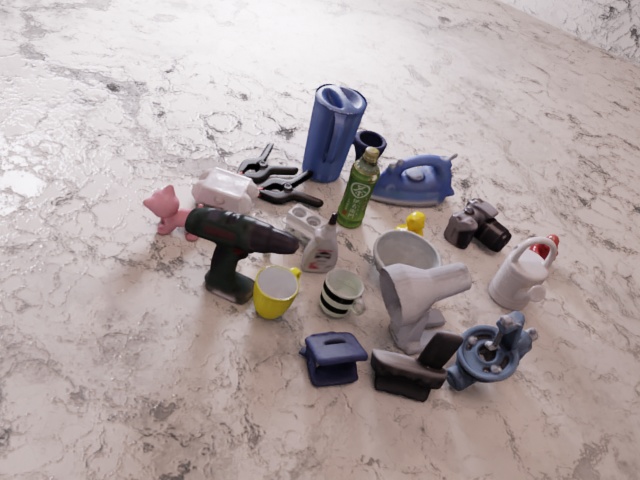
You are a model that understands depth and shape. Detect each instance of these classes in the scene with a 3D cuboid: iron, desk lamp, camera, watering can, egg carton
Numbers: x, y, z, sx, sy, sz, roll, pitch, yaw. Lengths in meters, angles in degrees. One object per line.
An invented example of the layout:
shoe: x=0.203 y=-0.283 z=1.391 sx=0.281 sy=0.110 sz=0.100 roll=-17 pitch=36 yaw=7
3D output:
iron: x=0.246 y=-0.174 z=1.531 sx=0.259 sy=0.141 sz=0.118 roll=-5 pitch=48 yaw=-22
desk lamp: x=0.206 y=0.130 z=1.161 sx=0.204 sy=0.213 sz=0.117 roll=-5 pitch=48 yaw=-22
camera: x=0.417 y=-0.032 z=1.474 sx=0.143 sy=0.101 sz=0.136 roll=-27 pitch=59 yaw=-37
watering can: x=0.478 y=0.072 z=1.321 sx=0.101 sy=0.194 sz=0.172 roll=-5 pitch=48 yaw=-22
egg carton: x=-0.225 y=-0.112 z=1.368 sx=0.150 sy=0.069 sz=0.107 roll=18 pitch=43 yaw=0

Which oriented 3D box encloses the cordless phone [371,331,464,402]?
cordless phone: x=0.182 y=0.216 z=1.088 sx=0.147 sy=0.185 sz=0.094 roll=12 pitch=44 yaw=-6

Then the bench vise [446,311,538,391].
bench vise: x=0.358 y=0.195 z=1.140 sx=0.121 sy=0.220 sz=0.208 roll=39 pitch=48 yaw=21

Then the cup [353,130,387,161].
cup: x=0.119 y=-0.249 z=1.598 sx=0.117 sy=0.095 sz=0.092 roll=20 pitch=44 yaw=2

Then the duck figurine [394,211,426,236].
duck figurine: x=0.228 y=-0.030 z=1.421 sx=0.077 sy=0.086 sz=0.105 roll=34 pitch=46 yaw=17

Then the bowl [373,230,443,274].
bowl: x=0.195 y=0.058 z=1.330 sx=0.167 sy=0.075 sz=0.167 roll=9 pitch=44 yaw=-9

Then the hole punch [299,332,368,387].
hole punch: x=0.025 y=0.217 z=1.104 sx=0.109 sy=0.091 sz=0.101 roll=-3 pitch=47 yaw=-20

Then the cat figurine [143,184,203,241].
cat figurine: x=-0.319 y=-0.067 z=1.257 sx=0.128 sy=0.118 sz=0.067 roll=9 pitch=44 yaw=-9

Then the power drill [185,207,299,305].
power drill: x=-0.162 y=0.030 z=1.146 sx=0.229 sy=0.208 sz=0.076 roll=23 pitch=44 yaw=5

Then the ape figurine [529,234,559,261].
ape figurine: x=0.583 y=0.023 z=1.479 sx=0.078 sy=0.092 sz=0.076 roll=11 pitch=44 yaw=-7

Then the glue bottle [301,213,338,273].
glue bottle: x=0.012 y=0.004 z=1.253 sx=0.078 sy=0.173 sz=0.037 roll=1 pitch=46 yaw=-17
